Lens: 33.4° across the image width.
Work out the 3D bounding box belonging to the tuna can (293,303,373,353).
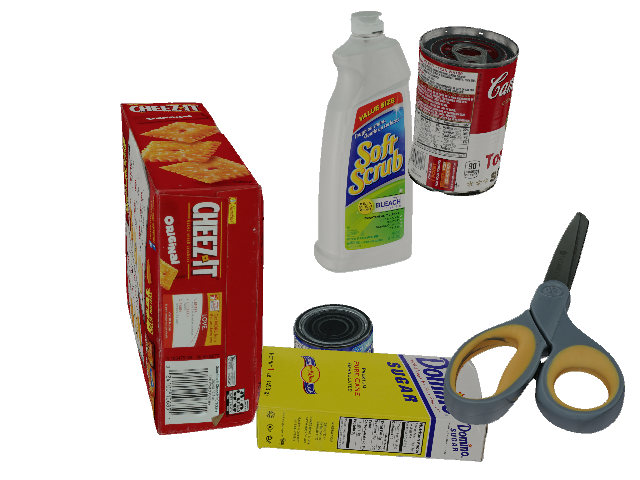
[{"bbox_3d":[0.014,0.103,1.135,0.086,0.034,0.086,-1,29,0],"label":"tuna can"}]

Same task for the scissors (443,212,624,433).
[{"bbox_3d":[0.139,0.041,0.574,0.096,0.016,0.201,19,39,33],"label":"scissors"}]

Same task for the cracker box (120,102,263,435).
[{"bbox_3d":[-0.093,0.008,0.735,0.072,0.164,0.214,-3,21,-14],"label":"cracker box"}]

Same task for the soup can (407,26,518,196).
[{"bbox_3d":[0.098,-0.091,0.754,0.068,0.102,0.068,3,32,-2],"label":"soup can"}]

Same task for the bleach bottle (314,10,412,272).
[{"bbox_3d":[0.041,-0.098,1.057,0.102,0.251,0.068,-10,24,-17],"label":"bleach bottle"}]

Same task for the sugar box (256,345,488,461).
[{"bbox_3d":[0.038,0.127,0.845,0.176,0.048,0.093,1,26,-1],"label":"sugar box"}]
